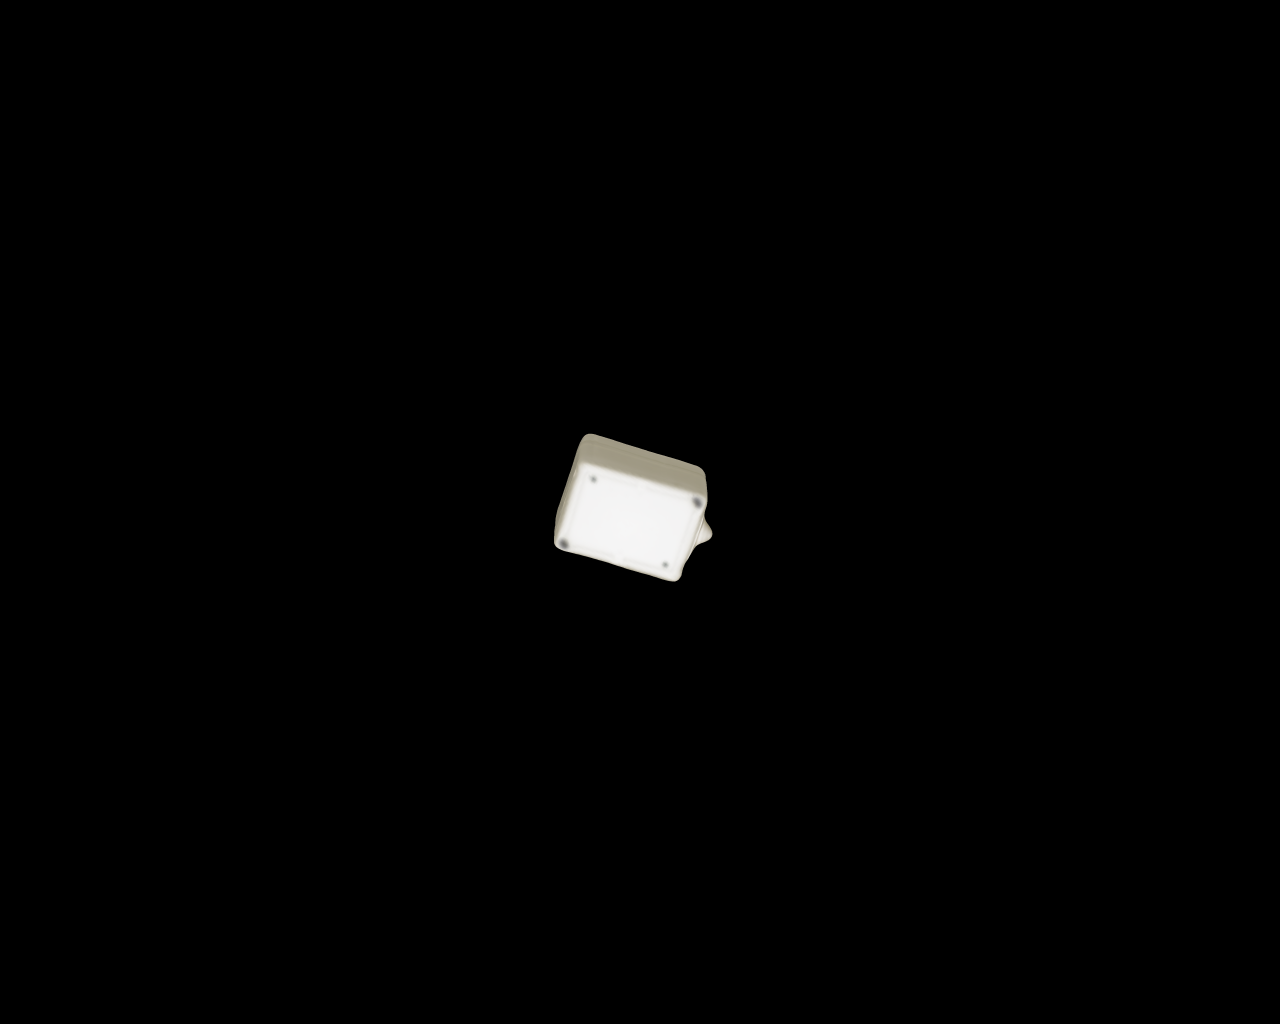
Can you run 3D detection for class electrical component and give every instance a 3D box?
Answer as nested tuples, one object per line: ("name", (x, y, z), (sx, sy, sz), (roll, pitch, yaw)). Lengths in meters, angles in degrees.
("electrical component", (0.001, -0.003, 0.650), (0.096, 0.061, 0.061), (17, 22, -7))
